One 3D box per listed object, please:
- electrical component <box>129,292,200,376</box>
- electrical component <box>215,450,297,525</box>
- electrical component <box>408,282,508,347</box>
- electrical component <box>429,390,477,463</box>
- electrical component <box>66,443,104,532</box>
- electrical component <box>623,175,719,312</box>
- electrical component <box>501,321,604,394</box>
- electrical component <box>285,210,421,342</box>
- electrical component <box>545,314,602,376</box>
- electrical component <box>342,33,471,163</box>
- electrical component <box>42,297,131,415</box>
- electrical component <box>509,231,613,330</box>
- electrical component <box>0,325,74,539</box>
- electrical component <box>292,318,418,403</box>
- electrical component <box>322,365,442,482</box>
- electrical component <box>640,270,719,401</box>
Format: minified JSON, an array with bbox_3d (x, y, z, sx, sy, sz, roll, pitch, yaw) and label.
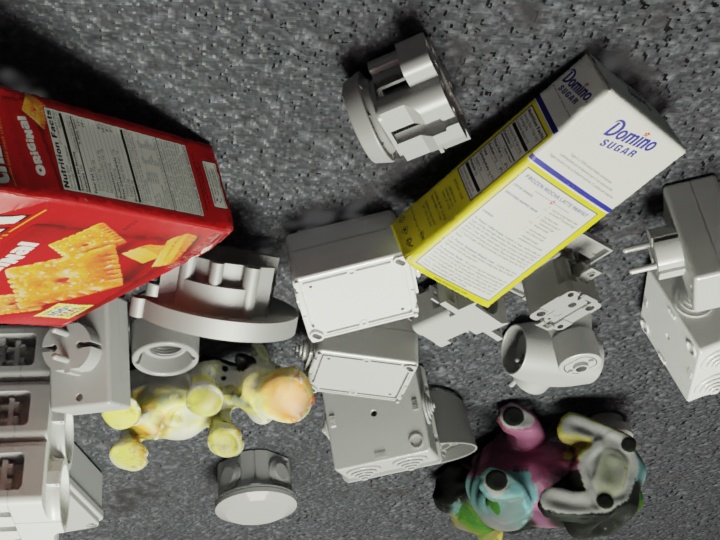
[{"bbox_3d":[-0.149,0.049,0.821,0.055,0.047,0.055,-5,145,-4],"label":"electrical component"},{"bbox_3d":[-0.104,0.217,1.067,0.080,0.051,0.080,-5,145,-4],"label":"electrical component"},{"bbox_3d":[0.074,0.028,0.839,0.064,0.042,0.081,-27,140,28],"label":"electrical component"},{"bbox_3d":[0.057,0.155,0.998,0.099,0.064,0.099,-5,145,-4],"label":"electrical component"},{"bbox_3d":[-0.309,0.203,1.003,0.109,0.056,0.108,-11,145,4],"label":"electrical component"},{"bbox_3d":[0.228,-0.015,0.771,0.076,0.083,0.047,-13,145,8],"label":"electrical component"},{"bbox_3d":[0.157,0.081,0.928,0.077,0.044,0.079,8,142,-22],"label":"electrical component"},{"bbox_3d":[0.000,0.000,0.766,0.096,0.061,0.061,-14,131,-1],"label":"electrical component"},{"bbox_3d":[0.172,0.052,0.871,0.044,0.065,0.044,-5,145,-4],"label":"electrical component"},{"bbox_3d":[0.026,-0.097,0.638,0.057,0.058,0.078,-21,143,14],"label":"electrical component"},{"bbox_3d":[-0.202,0.058,0.771,0.047,0.083,0.075,-8,166,10],"label":"electrical component"},{"bbox_3d":[0.147,0.007,0.804,0.042,0.063,0.081,24,135,-36],"label":"electrical component"},{"bbox_3d":[-0.254,0.127,0.822,0.062,0.150,0.089,-1,145,-8],"label":"electrical component"},{"bbox_3d":[-0.006,0.061,0.860,0.096,0.061,0.061,8,143,-9],"label":"electrical component"},{"bbox_3d":[0.017,0.127,0.922,0.100,0.099,0.048,-14,158,9],"label":"electrical component"},{"bbox_3d":[0.264,0.045,0.852,0.048,0.099,0.099,-20,145,-5],"label":"electrical component"}]
